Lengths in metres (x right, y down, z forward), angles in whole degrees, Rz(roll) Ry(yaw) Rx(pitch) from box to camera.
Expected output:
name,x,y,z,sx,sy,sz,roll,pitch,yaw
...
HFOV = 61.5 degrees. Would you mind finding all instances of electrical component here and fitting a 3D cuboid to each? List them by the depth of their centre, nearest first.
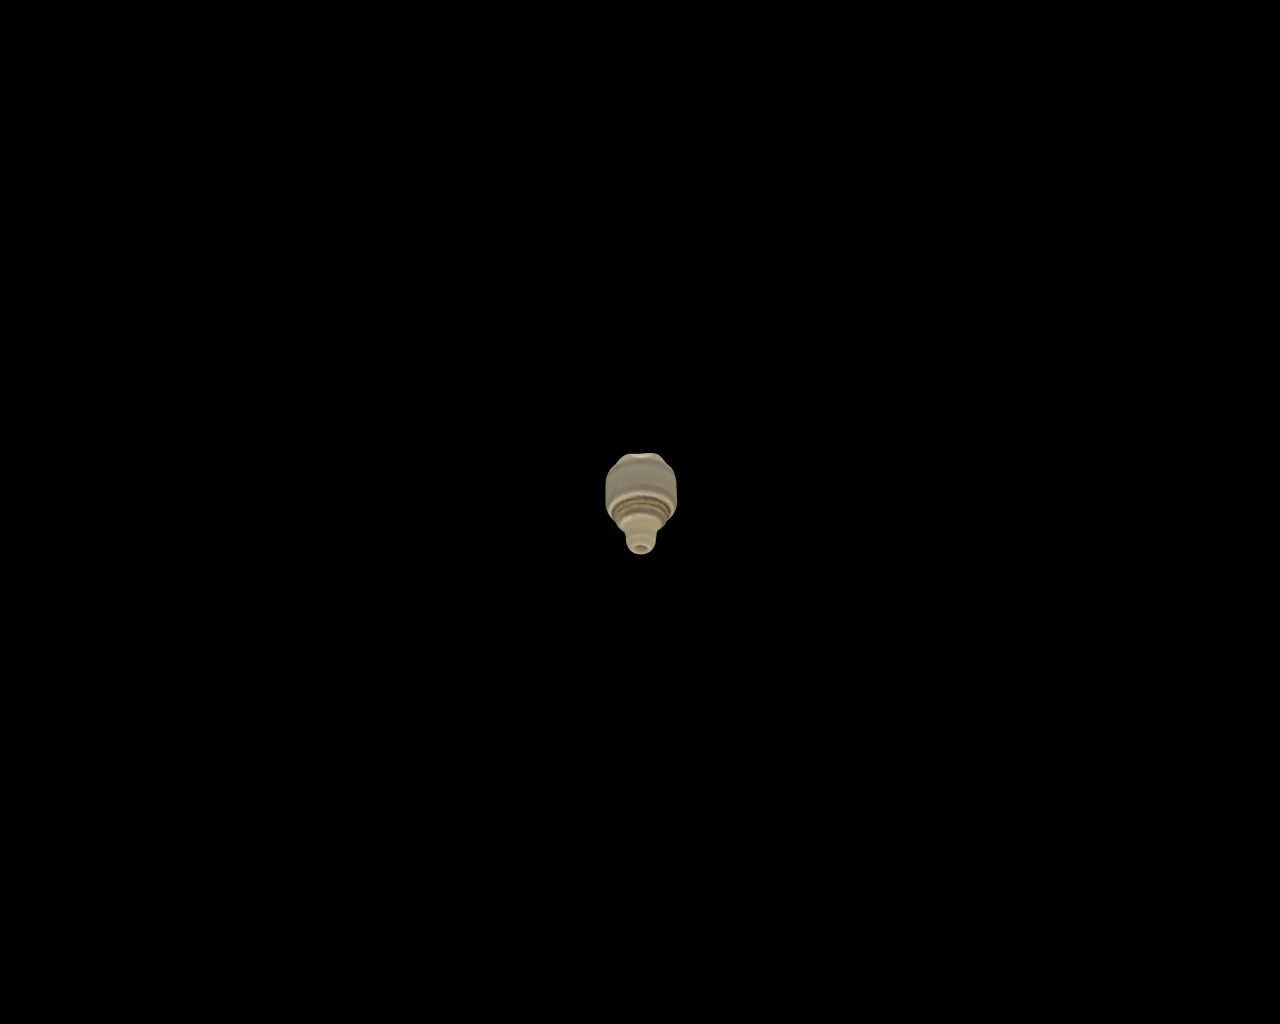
name,x,y,z,sx,sy,sz,roll,pitch,yaw
electrical component,0.001,-0.003,0.650,0.043,0.062,0.043,0,-35,0
